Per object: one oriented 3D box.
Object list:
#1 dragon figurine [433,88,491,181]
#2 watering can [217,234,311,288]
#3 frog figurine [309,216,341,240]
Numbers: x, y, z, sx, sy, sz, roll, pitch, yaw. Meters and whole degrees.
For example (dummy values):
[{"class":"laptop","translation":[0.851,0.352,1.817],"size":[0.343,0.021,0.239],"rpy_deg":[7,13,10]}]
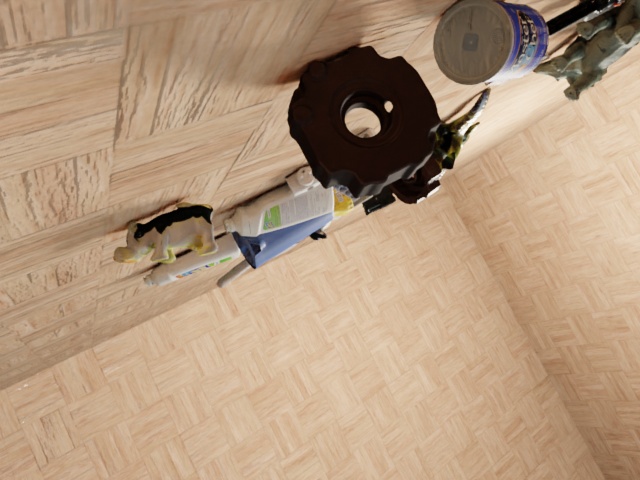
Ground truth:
[{"class":"dragon figurine","translation":[0.382,-0.291,1.470],"size":[0.247,0.122,0.402],"rpy_deg":[-38,172,-49]},{"class":"watering can","translation":[-0.142,0.009,1.481],"size":[0.221,0.103,0.355],"rpy_deg":[-30,-166,40]},{"class":"frog figurine","translation":[0.005,-0.087,1.725],"size":[0.135,0.123,0.162],"rpy_deg":[108,8,-71]}]
